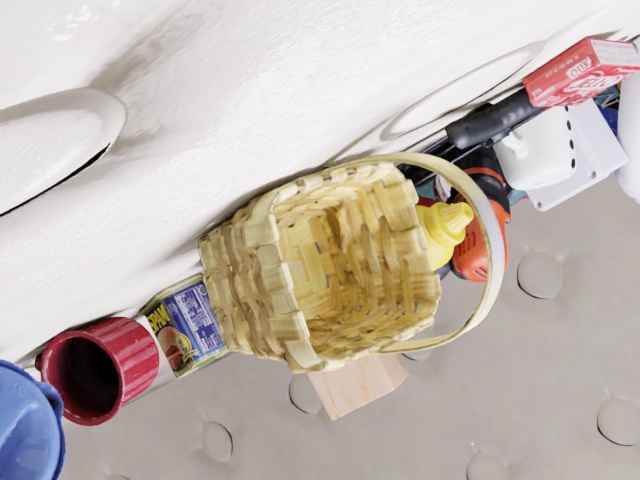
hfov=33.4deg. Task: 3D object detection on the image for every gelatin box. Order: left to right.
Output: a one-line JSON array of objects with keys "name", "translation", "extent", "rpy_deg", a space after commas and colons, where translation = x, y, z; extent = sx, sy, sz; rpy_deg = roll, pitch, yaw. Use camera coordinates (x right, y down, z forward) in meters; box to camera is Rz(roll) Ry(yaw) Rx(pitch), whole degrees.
[{"name": "gelatin box", "translation": [0.234, -0.147, 0.949], "extent": [0.073, 0.030, 0.089], "rpy_deg": [-31, 165, 39]}]

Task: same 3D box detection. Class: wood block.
[{"name": "wood block", "translation": [0.011, 0.096, 1.261], "extent": [0.090, 0.206, 0.090], "rpy_deg": [-29, 176, 15]}]

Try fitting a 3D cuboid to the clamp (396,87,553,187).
[{"name": "clamp", "translation": [0.152, -0.105, 0.965], "extent": [0.171, 0.039, 0.120], "rpy_deg": [-32, -178, -19]}]

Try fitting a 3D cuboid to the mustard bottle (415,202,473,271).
[{"name": "mustard bottle", "translation": [0.065, 0.018, 0.988], "extent": [0.192, 0.058, 0.096], "rpy_deg": [-34, -170, 37]}]

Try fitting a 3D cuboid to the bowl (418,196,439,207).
[{"name": "bowl", "translation": [0.099, -0.014, 1.251], "extent": [0.162, 0.055, 0.162], "rpy_deg": [-1, -161, 0]}]

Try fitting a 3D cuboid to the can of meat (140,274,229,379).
[{"name": "can of meat", "translation": [-0.138, 0.092, 1.122], "extent": [0.057, 0.084, 0.102], "rpy_deg": [-25, 174, -28]}]

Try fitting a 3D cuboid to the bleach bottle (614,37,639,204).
[{"name": "bleach bottle", "translation": [0.370, -0.124, 1.153], "extent": [0.102, 0.068, 0.251], "rpy_deg": [-27, 146, -7]}]

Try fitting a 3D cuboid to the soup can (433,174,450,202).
[{"name": "soup can", "translation": [0.168, -0.069, 1.242], "extent": [0.068, 0.068, 0.102], "rpy_deg": [-28, 175, 1]}]

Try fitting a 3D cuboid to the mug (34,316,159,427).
[{"name": "mug", "translation": [-0.219, 0.121, 1.032], "extent": [0.117, 0.093, 0.081], "rpy_deg": [3, -168, 21]}]

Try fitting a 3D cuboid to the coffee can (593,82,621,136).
[{"name": "coffee can", "translation": [0.343, -0.141, 1.256], "extent": [0.140, 0.103, 0.103], "rpy_deg": [-27, 175, -16]}]

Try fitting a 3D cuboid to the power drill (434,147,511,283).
[{"name": "power drill", "translation": [0.109, -0.006, 1.067], "extent": [0.188, 0.057, 0.184], "rpy_deg": [-40, -148, 38]}]

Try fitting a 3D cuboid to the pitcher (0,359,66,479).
[{"name": "pitcher", "translation": [-0.335, 0.197, 0.900], "extent": [0.149, 0.145, 0.243], "rpy_deg": [22, 146, -33]}]

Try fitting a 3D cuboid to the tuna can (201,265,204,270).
[{"name": "tuna can", "translation": [-0.070, 0.017, 1.018], "extent": [0.086, 0.034, 0.086], "rpy_deg": [-28, 175, -3]}]

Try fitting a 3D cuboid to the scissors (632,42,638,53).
[{"name": "scissors", "translation": [0.250, -0.155, 1.088], "extent": [0.096, 0.016, 0.202], "rpy_deg": [-21, 173, -16]}]
